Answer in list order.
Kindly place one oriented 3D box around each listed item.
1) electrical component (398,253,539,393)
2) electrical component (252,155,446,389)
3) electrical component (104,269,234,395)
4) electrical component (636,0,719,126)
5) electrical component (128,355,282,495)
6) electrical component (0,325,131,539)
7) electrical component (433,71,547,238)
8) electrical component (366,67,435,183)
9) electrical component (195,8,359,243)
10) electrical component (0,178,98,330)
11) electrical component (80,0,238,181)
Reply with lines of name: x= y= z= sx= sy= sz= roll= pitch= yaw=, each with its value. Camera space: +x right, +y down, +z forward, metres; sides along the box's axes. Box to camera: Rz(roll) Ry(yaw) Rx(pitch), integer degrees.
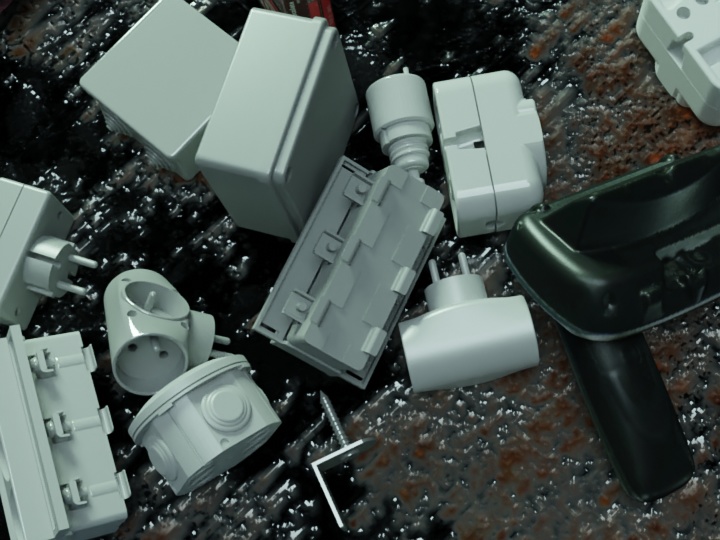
electrical component: x=0.061 y=0.028 z=0.652 sx=0.077 sy=0.043 sz=0.079 roll=-13 pitch=71 yaw=1
electrical component: x=0.000 y=0.000 z=0.650 sx=0.079 sy=0.063 sz=0.121 roll=30 pitch=75 yaw=-16
electrical component: x=-0.114 y=0.040 z=0.655 sx=0.079 sy=0.077 sz=0.044 roll=15 pitch=113 yaw=-24
electrical component: x=0.222 y=-0.143 z=0.685 sx=0.054 sy=0.059 sz=0.095 roll=-28 pitch=71 yaw=-4
electrical component: x=-0.090 y=0.090 z=0.628 sx=0.080 sy=0.080 sz=0.051 roll=-35 pitch=77 yaw=-6
electrical component: x=-0.183 y=0.101 z=0.637 sx=0.063 sy=0.078 sz=0.121 roll=-9 pitch=68 yaw=-29
electrical component: x=0.083 y=-0.074 z=0.678 sx=0.059 sy=0.053 sz=0.095 roll=-9 pitch=71 yaw=2
electrical component: x=0.029 y=-0.090 z=0.696 sx=0.040 sy=0.040 sz=0.078 roll=-11 pitch=71 yaw=2
electrical component: x=-0.048 y=-0.086 z=0.666 sx=0.056 sy=0.108 sz=0.108 roll=14 pitch=74 yaw=13
electrical component: x=-0.205 y=-0.005 z=0.686 sx=0.076 sy=0.047 sz=0.083 roll=16 pitch=74 yaw=11
electrical component: x=-0.120 y=-0.120 z=0.715 sx=0.100 sy=0.048 sz=0.099 roll=39 pitch=79 yaw=16
